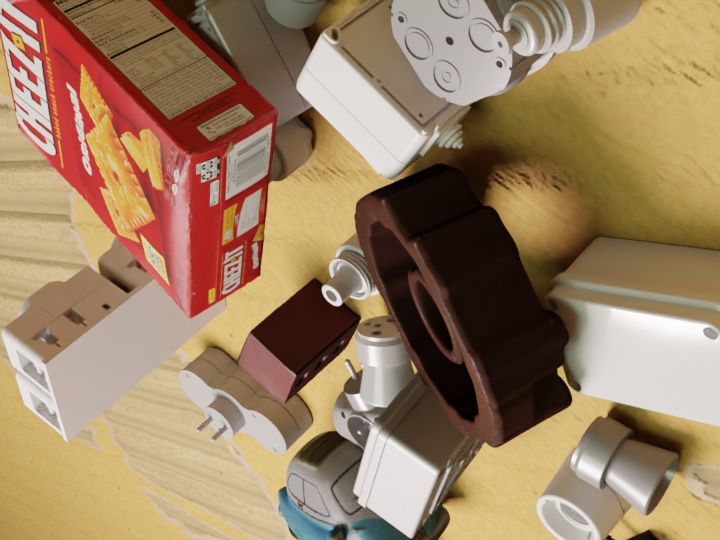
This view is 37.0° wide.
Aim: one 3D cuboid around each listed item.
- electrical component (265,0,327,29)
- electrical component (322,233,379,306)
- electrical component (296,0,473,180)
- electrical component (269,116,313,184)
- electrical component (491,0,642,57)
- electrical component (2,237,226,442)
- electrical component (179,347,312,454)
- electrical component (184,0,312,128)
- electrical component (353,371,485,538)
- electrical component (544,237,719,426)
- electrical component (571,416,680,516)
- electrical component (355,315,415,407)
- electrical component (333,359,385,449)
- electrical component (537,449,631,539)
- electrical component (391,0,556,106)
[{"bbox_3d":[-0.032,-0.169,0.620,0.044,0.044,0.065,46,152,3],"label":"electrical component"},{"bbox_3d":[0.000,0.000,0.739,0.043,0.062,0.043,30,143,26],"label":"electrical component"},{"bbox_3d":[0.020,-0.099,0.613,0.096,0.062,0.061,45,147,4],"label":"electrical component"},{"bbox_3d":[-0.065,-0.078,0.732,0.043,0.062,0.043,30,143,25],"label":"electrical component"},{"bbox_3d":[0.094,-0.120,0.497,0.040,0.078,0.040,46,155,29],"label":"electrical component"},{"bbox_3d":[-0.200,0.038,0.895,0.060,0.186,0.105,32,144,23],"label":"electrical component"},{"bbox_3d":[-0.120,0.131,1.005,0.138,0.074,0.052,26,141,30],"label":"electrical component"},{"bbox_3d":[-0.069,-0.138,0.674,0.062,0.061,0.096,0,121,59],"label":"electrical component"},{"bbox_3d":[0.053,0.116,0.758,0.056,0.108,0.108,33,145,16],"label":"electrical component"},{"bbox_3d":[0.166,0.033,0.588,0.113,0.057,0.078,10,132,44],"label":"electrical component"},{"bbox_3d":[0.170,0.125,0.690,0.055,0.045,0.045,28,142,28],"label":"electrical component"},{"bbox_3d":[0.020,0.067,0.793,0.045,0.045,0.055,14,118,41],"label":"electrical component"},{"bbox_3d":[0.011,0.103,0.851,0.077,0.044,0.079,1,125,48],"label":"electrical component"},{"bbox_3d":[0.155,0.159,0.741,0.055,0.047,0.055,30,143,25],"label":"electrical component"},{"bbox_3d":[0.060,-0.128,0.547,0.080,0.051,0.080,30,143,25],"label":"electrical component"}]
